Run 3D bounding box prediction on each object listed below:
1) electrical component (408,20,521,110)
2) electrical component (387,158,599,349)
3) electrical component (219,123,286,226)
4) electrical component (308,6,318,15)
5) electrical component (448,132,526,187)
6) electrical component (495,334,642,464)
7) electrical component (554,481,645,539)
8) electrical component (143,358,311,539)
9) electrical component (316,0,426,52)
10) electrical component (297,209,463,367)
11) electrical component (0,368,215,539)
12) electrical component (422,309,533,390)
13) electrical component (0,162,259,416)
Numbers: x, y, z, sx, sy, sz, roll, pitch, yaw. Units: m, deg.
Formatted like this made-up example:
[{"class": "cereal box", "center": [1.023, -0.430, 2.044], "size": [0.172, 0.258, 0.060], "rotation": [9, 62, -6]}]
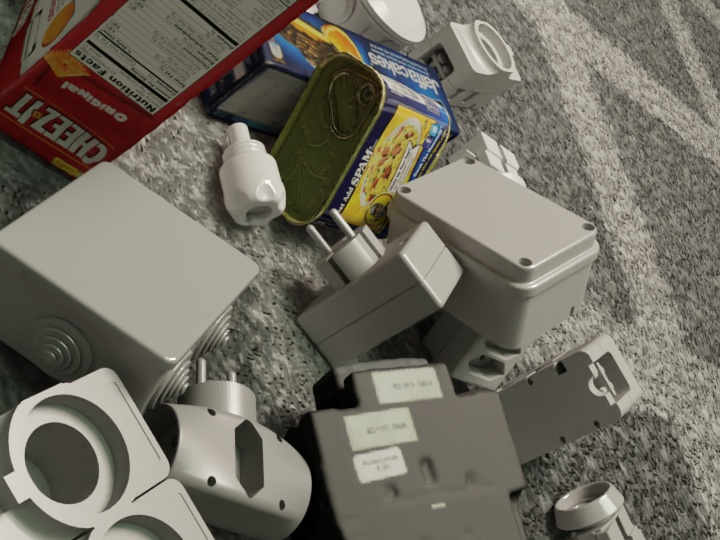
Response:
[{"class": "electrical component", "center": [0.094, -0.176, 0.920], "size": [0.089, 0.056, 0.050], "rotation": [-6, 68, -56]}, {"class": "electrical component", "center": [0.078, -0.013, 0.651], "size": [0.078, 0.057, 0.113], "rotation": [-26, 46, -36]}, {"class": "electrical component", "center": [-0.065, -0.058, 0.619], "size": [0.035, 0.035, 0.061], "rotation": [18, 47, -46]}, {"class": "electrical component", "center": [-0.062, -0.178, 0.718], "size": [0.055, 0.048, 0.066], "rotation": [45, 33, -6]}, {"class": "electrical component", "center": [0.103, -0.071, 0.853], "size": [0.066, 0.048, 0.055], "rotation": [27, 35, -40]}, {"class": "electrical component", "center": [0.134, 0.085, 0.714], "size": [0.056, 0.089, 0.050], "rotation": [-20, 79, -58]}, {"class": "electrical component", "center": [0.160, 0.175, 0.715], "size": [0.066, 0.048, 0.055], "rotation": [-29, 95, -59]}, {"class": "electrical component", "center": [-0.065, 0.077, 0.491], "size": [0.077, 0.043, 0.079], "rotation": [29, 41, -38]}, {"class": "electrical component", "center": [0.009, -0.198, 0.827], "size": [0.080, 0.051, 0.080], "rotation": [34, 38, -33]}, {"class": "electrical component", "center": [0.000, 0.000, 0.610], "size": [0.075, 0.083, 0.047], "rotation": [52, 32, -9]}, {"class": "electrical component", "center": [-0.096, 0.121, 0.392], "size": [0.150, 0.062, 0.089], "rotation": [59, 31, 2]}, {"class": "electrical component", "center": [0.073, 0.028, 0.712], "size": [0.047, 0.065, 0.076], "rotation": [23, 19, -43]}, {"class": "electrical component", "center": [-0.106, 0.010, 0.467], "size": [0.100, 0.048, 0.099], "rotation": [34, 33, 1]}]
